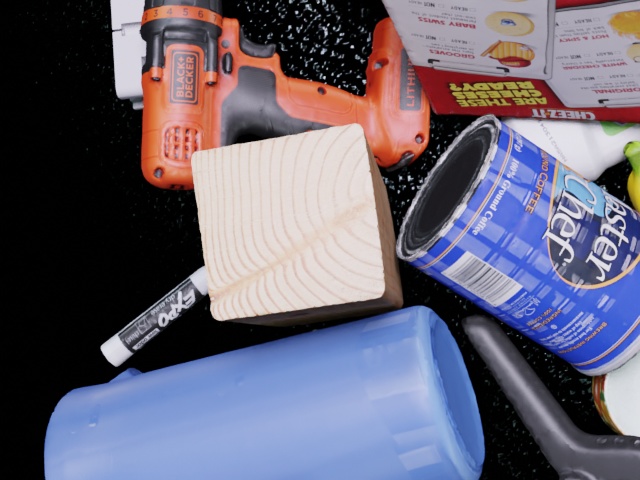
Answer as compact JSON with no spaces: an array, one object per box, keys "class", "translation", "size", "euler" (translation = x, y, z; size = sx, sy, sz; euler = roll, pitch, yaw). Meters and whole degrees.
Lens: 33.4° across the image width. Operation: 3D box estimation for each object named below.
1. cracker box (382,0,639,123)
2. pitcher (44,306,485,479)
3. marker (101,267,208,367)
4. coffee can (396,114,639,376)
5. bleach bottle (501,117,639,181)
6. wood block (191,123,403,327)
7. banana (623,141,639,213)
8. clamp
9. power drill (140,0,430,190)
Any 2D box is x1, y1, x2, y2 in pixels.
[{"class":"cracker box","translation":[0.122,-0.140,0.575],"size":[0.164,0.213,0.072],"euler":[6,73,21]},{"class":"pitcher","translation":[-0.030,0.131,0.636],"size":[0.243,0.145,0.149],"euler":[-18,90,16]},{"class":"marker","translation":[-0.099,0.043,0.735],"size":[0.121,0.020,0.020],"euler":[-39,81,2]},{"class":"coffee can","translation":[0.132,0.004,0.647],"size":[0.140,0.103,0.103],"euler":[32,89,-10]},{"class":"bleach bottle","translation":[0.208,-0.116,0.690],"size":[0.251,0.068,0.102],"euler":[-32,78,6]},{"class":"wood block","translation":[-0.004,0.001,0.632],"size":[0.091,0.206,0.090],"euler":[-9,84,6]},{"class":"banana","translation":[0.254,0.022,0.664],"size":[0.037,0.069,0.198],"euler":[-44,75,14]},{"class":"clamp","translation":[0.150,0.162,0.652],"size":[0.210,0.036,0.165],"euler":[27,105,23]},{"class":"power drill","translation":[-0.023,-0.120,0.694],"size":[0.187,0.057,0.184],"euler":[3,85,-12]}]
